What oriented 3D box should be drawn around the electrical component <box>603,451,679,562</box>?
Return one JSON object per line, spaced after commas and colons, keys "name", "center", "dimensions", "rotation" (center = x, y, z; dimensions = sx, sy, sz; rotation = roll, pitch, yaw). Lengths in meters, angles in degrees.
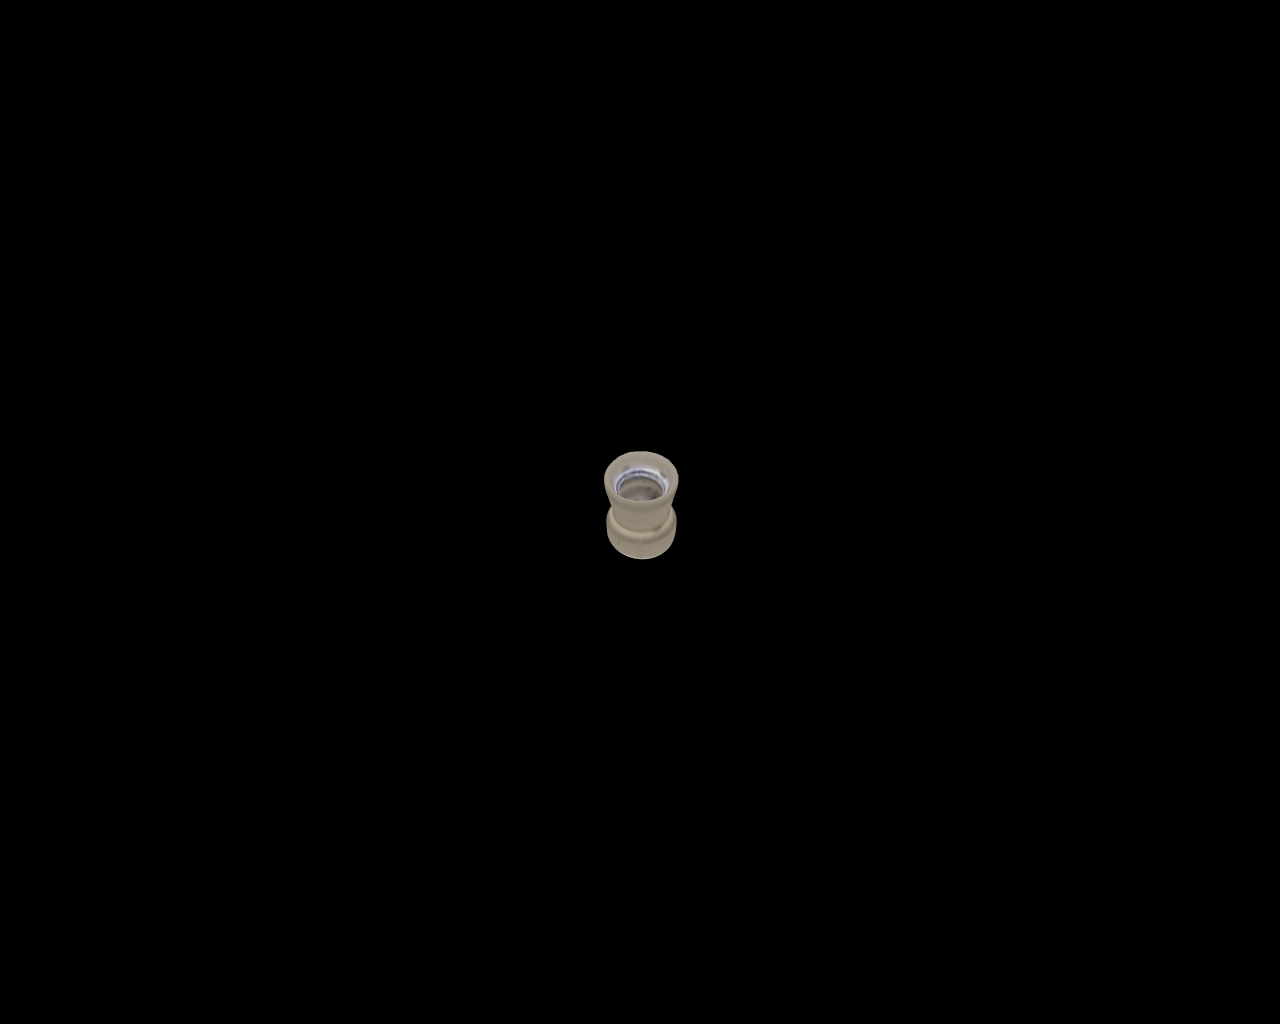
{"name": "electrical component", "center": [0.001, -0.003, 0.650], "dimensions": [0.045, 0.045, 0.055], "rotation": [0, -43, 0]}
